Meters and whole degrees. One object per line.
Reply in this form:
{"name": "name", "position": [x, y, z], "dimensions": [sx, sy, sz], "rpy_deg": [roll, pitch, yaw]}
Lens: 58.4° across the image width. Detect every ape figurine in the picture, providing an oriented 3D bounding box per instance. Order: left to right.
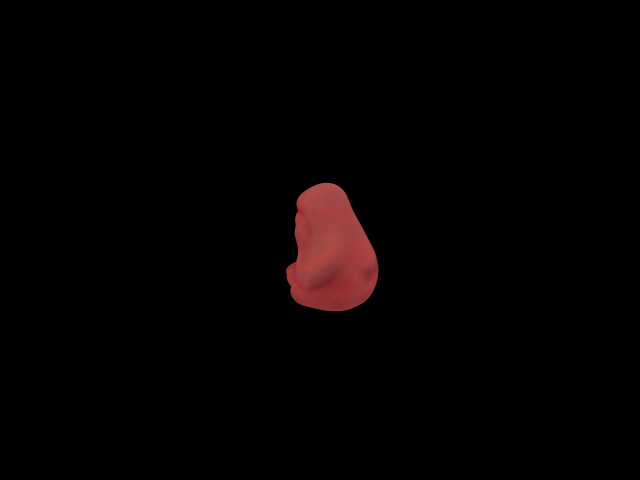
{"name": "ape figurine", "position": [0.004, 0.001, 0.400], "dimensions": [0.076, 0.092, 0.078], "rpy_deg": [14, 36, 20]}
